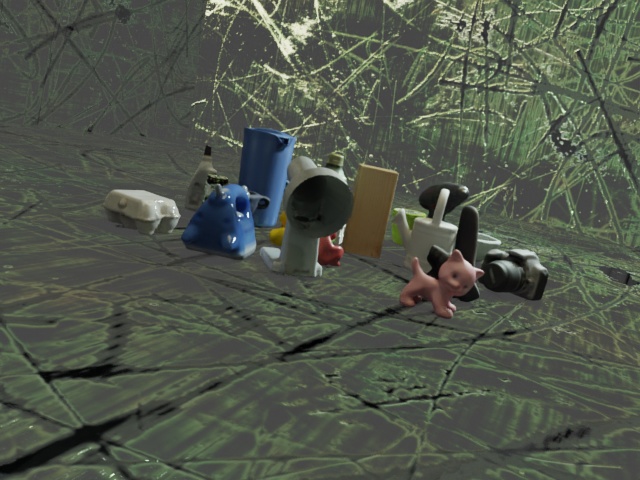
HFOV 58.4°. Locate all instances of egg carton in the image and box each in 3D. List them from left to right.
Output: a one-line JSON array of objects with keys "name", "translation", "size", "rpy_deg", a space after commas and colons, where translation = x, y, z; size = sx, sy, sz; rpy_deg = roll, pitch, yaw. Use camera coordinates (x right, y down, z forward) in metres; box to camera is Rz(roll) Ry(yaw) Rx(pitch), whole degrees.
[{"name": "egg carton", "translation": [-0.366, -0.059, 1.171], "size": [0.149, 0.069, 0.107], "rpy_deg": [18, 13, 30]}]

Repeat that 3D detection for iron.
[{"name": "iron", "translation": [-0.175, -0.049, 1.128], "size": [0.118, 0.141, 0.258], "rpy_deg": [13, 11, 6]}]

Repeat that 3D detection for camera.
[{"name": "camera", "translation": [0.408, 0.066, 1.261], "size": [0.137, 0.101, 0.142], "rpy_deg": [3, 14, -38]}]

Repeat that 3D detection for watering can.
[{"name": "watering can", "translation": [0.252, -0.023, 1.301], "size": [0.173, 0.194, 0.101], "rpy_deg": [10, 11, -8]}]

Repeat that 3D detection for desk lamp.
[{"name": "desk lamp", "translation": [-0.032, -0.040, 1.045], "size": [0.118, 0.213, 0.202], "rpy_deg": [7, 12, -21]}]

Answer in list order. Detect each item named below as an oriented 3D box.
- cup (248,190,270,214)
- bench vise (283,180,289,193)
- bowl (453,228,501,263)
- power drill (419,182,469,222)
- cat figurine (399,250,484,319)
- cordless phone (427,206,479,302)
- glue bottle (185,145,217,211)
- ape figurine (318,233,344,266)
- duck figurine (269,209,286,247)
[{"name": "cup", "translation": [-0.179, -0.067, 1.337], "size": [0.118, 0.095, 0.091], "rpy_deg": [7, 12, -21]}, {"name": "bench vise", "translation": [-0.135, -0.185, 1.652], "size": [0.121, 0.220, 0.207], "rpy_deg": [9, 11, -11]}, {"name": "bowl", "translation": [0.399, 0.018, 1.560], "size": [0.167, 0.075, 0.167], "rpy_deg": [11, 11, -2]}, {"name": "power drill", "translation": [0.294, -0.045, 1.417], "size": [0.076, 0.208, 0.229], "rpy_deg": [9, 11, -11]}, {"name": "cat figurine", "translation": [0.214, 0.069, 1.000], "size": [0.127, 0.118, 0.067], "rpy_deg": [15, 12, 19]}, {"name": "cordless phone", "translation": [0.274, 0.018, 1.140], "size": [0.094, 0.185, 0.147], "rpy_deg": [9, 11, -12]}, {"name": "glue bottle", "translation": [-0.297, -0.158, 1.469], "size": [0.078, 0.173, 0.037], "rpy_deg": [12, 11, 5]}, {"name": "ape figurine", "translation": [0.011, 0.004, 1.183], "size": [0.076, 0.092, 0.077], "rpy_deg": [5, 13, -32]}, {"name": "duck figurine", "translation": [-0.072, -0.032, 1.294], "size": [0.077, 0.086, 0.105], "rpy_deg": [13, 11, 8]}]
